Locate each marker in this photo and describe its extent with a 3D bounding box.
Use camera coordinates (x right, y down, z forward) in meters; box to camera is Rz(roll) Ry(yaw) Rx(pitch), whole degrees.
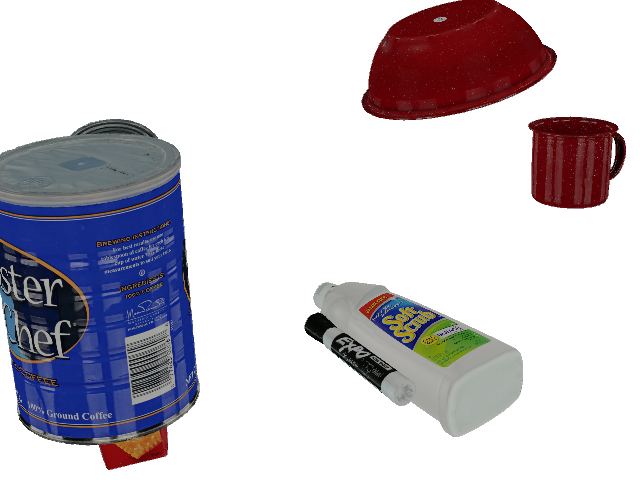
[{"bbox_3d":[0.024,0.080,0.747,0.020,0.020,0.121,0,19,-33],"label":"marker"}]

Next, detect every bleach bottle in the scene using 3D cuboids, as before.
[{"bbox_3d":[0.075,0.099,1.049,0.102,0.068,0.251,-22,31,-32],"label":"bleach bottle"}]

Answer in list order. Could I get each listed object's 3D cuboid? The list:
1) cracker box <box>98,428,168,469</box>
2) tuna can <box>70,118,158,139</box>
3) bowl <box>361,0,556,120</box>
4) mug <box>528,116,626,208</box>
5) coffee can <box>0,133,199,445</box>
[{"bbox_3d":[-0.210,0.094,1.072,0.072,0.214,0.164,-12,34,-8],"label":"cracker box"},{"bbox_3d":[-0.181,-0.065,0.932,0.086,0.086,0.034,0,-42,-5],"label":"tuna can"},{"bbox_3d":[0.105,-0.154,0.862,0.162,0.055,0.162,-15,24,6],"label":"bowl"},{"bbox_3d":[0.278,-0.085,1.146,0.117,0.081,0.093,-11,21,-26],"label":"mug"},{"bbox_3d":[-0.121,0.023,0.577,0.103,0.140,0.103,-2,22,1],"label":"coffee can"}]
